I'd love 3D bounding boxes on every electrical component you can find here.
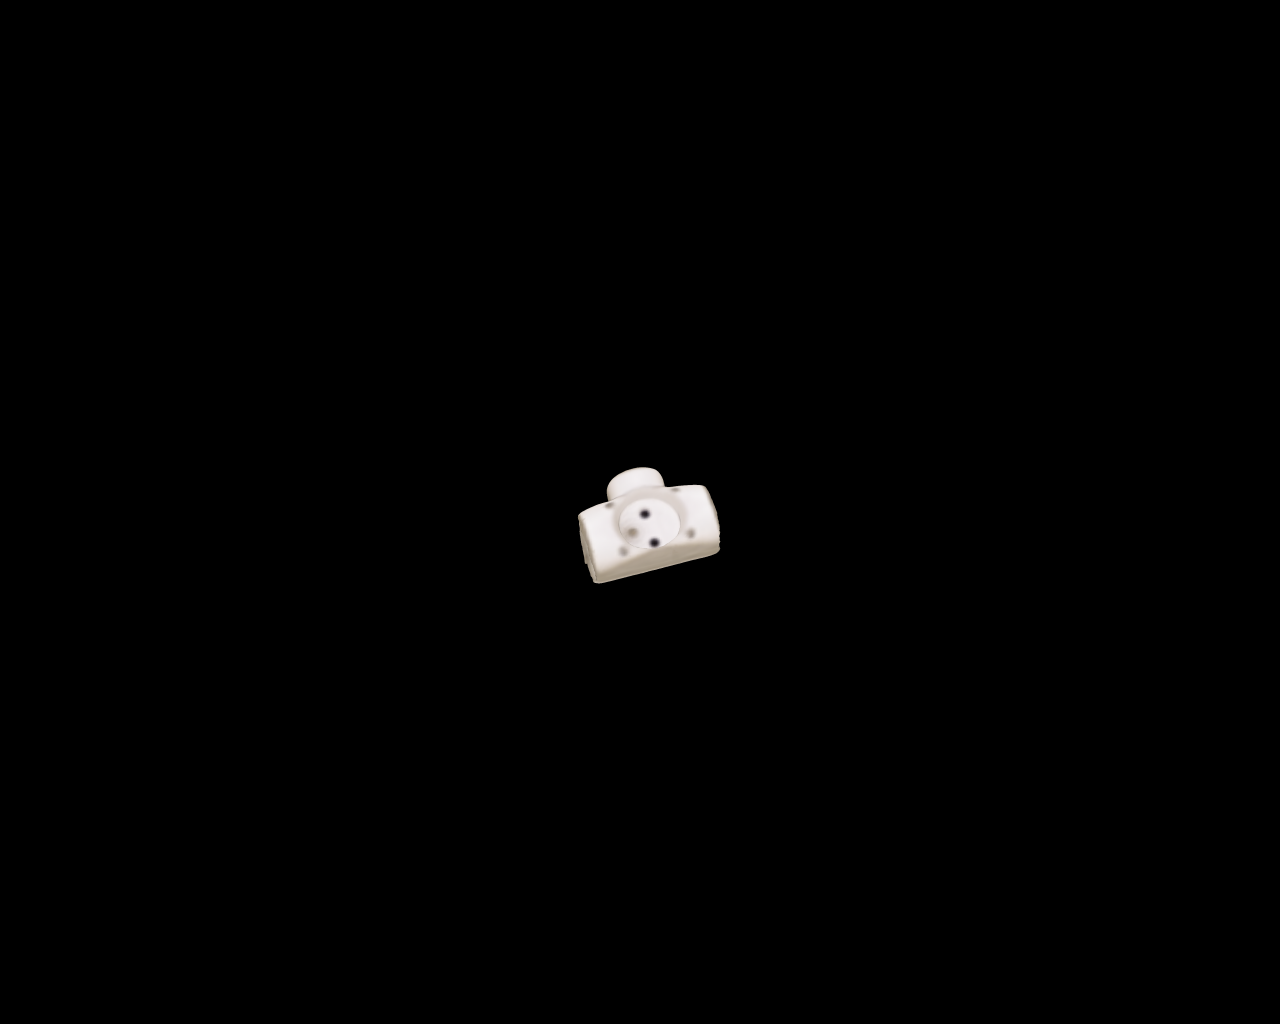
[{"bbox_3d":[0.001,-0.003,0.650,0.077,0.079,0.044,-14,-26,-7],"label":"electrical component"}]
